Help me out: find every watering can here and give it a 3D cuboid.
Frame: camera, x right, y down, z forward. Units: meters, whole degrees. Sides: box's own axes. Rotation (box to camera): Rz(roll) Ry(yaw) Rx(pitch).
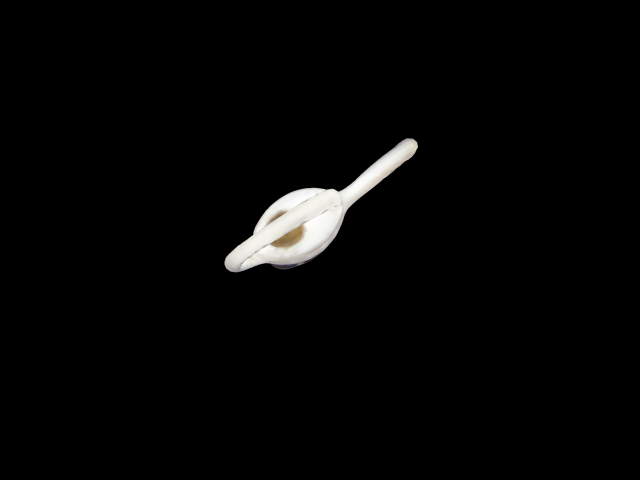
[{"bbox_3d":[0.003,-0.043,0.850,0.348,0.104,0.223,-32,-6,-4],"label":"watering can"}]
